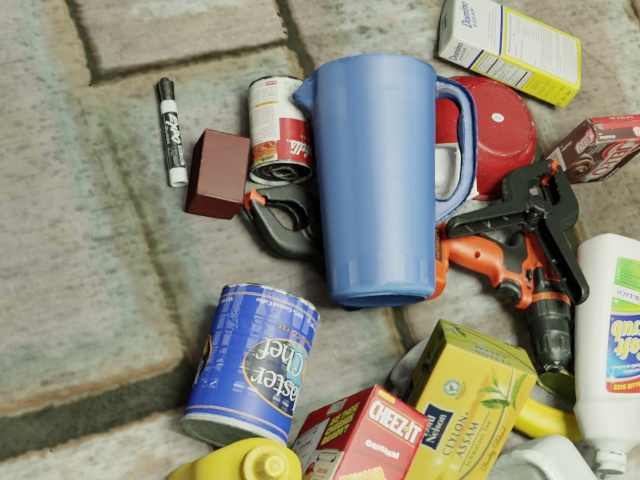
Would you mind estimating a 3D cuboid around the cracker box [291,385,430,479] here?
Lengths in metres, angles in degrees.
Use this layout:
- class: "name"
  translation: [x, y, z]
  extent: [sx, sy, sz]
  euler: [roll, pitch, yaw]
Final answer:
- class: "cracker box"
  translation: [0.003, 0.252, 0.975]
  extent: [0.072, 0.164, 0.213]
  euler: [33, 63, -10]

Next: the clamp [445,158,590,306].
- class: "clamp"
  translation: [0.243, -0.020, 1.176]
  extent: [0.164, 0.036, 0.209]
  euler: [33, 42, 8]

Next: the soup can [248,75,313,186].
- class: "soup can"
  translation: [-0.043, -0.117, 1.141]
  extent: [0.068, 0.069, 0.102]
  euler: [4, 71, -20]

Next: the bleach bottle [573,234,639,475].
- class: "bleach bottle"
  translation: [0.319, 0.124, 1.137]
  extent: [0.102, 0.068, 0.251]
  euler: [18, 65, -22]

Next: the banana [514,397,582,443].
- class: "banana"
  translation: [0.219, 0.169, 1.155]
  extent: [0.198, 0.037, 0.069]
  euler: [29, 79, -2]

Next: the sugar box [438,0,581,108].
- class: "sugar box"
  translation: [0.231, -0.233, 1.295]
  extent: [0.176, 0.048, 0.093]
  euler: [19, 52, -11]

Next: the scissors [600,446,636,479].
- class: "scissors"
  translation: [0.383, 0.183, 1.150]
  extent: [0.096, 0.016, 0.201]
  euler: [22, 80, 12]

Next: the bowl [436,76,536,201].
- class: "bowl"
  translation: [0.194, -0.130, 1.246]
  extent: [0.162, 0.055, 0.162]
  euler: [7, 69, -19]

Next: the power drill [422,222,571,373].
- class: "power drill"
  translation: [0.186, 0.049, 1.163]
  extent: [0.187, 0.057, 0.184]
  euler: [15, 51, -18]

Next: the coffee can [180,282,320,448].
- class: "coffee can"
  translation: [-0.066, 0.125, 1.027]
  extent: [0.102, 0.103, 0.140]
  euler: [21, 65, -13]

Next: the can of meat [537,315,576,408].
- class: "can of meat"
  translation: [0.304, 0.143, 1.192]
  extent: [0.102, 0.058, 0.083]
  euler: [33, 61, -8]

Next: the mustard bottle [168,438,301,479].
- class: "mustard bottle"
  translation: [-0.069, 0.211, 0.945]
  extent: [0.096, 0.192, 0.058]
  euler: [6, 70, -20]

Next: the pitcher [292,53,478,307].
- class: "pitcher"
  translation: [0.069, -0.058, 1.085]
  extent: [0.144, 0.149, 0.243]
  euler: [10, 73, -47]

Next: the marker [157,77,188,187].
- class: "marker"
  translation: [-0.156, -0.115, 1.124]
  extent: [0.020, 0.020, 0.121]
  euler: [-3, 73, -22]

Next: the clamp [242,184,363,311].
- class: "clamp"
  translation: [-0.007, 0.001, 1.125]
  extent: [0.171, 0.039, 0.120]
  euler: [18, 62, -22]

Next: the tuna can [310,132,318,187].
- class: "tuna can"
  translation: [0.025, -0.093, 1.179]
  extent: [0.086, 0.034, 0.086]
  euler: [7, 69, -19]

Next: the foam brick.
- class: "foam brick"
  translation: [-0.105, -0.067, 1.108]
  extent: [0.051, 0.053, 0.078]
  euler: [12, 68, -17]

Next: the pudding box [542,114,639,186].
- class: "pudding box"
  translation: [0.326, -0.105, 1.255]
  extent: [0.089, 0.114, 0.039]
  euler: [-6, 71, -23]
